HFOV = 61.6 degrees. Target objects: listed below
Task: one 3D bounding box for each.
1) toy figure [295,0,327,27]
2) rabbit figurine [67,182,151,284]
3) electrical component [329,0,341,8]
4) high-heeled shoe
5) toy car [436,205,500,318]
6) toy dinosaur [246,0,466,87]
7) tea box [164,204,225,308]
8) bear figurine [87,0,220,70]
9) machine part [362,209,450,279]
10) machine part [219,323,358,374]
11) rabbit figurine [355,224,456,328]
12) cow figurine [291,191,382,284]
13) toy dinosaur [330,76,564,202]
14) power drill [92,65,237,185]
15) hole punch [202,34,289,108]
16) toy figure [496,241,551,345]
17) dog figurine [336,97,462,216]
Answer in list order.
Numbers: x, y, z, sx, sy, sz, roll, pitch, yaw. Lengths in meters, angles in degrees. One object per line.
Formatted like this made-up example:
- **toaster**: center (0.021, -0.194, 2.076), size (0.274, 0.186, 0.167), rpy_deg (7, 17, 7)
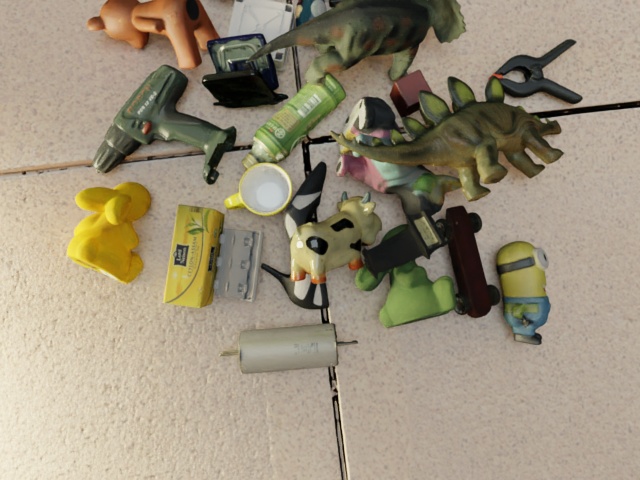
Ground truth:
- **toy figure**: center (-0.013, -0.440, 0.985), size (0.058, 0.064, 0.154), rpy_deg (3, 91, 23)
- **rabbit figurine**: center (-0.359, -0.032, 0.924), size (0.122, 0.162, 0.173), rpy_deg (24, 69, 12)
- **electrical component**: center (0.047, -0.460, 1.004), size (0.063, 0.021, 0.094), rpy_deg (-4, 87, -2)
- **high-heeled shoe**: center (-0.002, -0.003, 0.953), size (0.145, 0.086, 0.248), rpy_deg (27, 93, -1)
- **toy car**: center (0.261, 0.040, 0.965), size (0.089, 0.053, 0.202), rpy_deg (-13, 86, -24)
- **toy dinosaur**: center (0.090, -0.352, 0.887), size (0.405, 0.192, 0.131), rpy_deg (-20, 74, -33)
- **tea box**: center (-0.217, 0.028, 0.937), size (0.068, 0.098, 0.169), rpy_deg (9, 89, 0)
- **bear figurine**: center (-0.299, -0.374, 0.958), size (0.196, 0.120, 0.131), rpy_deg (-2, 132, 23)
- **machine part**: center (0.136, 0.009, 0.890), size (0.139, 0.039, 0.084), rpy_deg (-31, 72, 2)
- **machine part**: center (-0.054, 0.190, 0.941), size (0.243, 0.079, 0.079), rpy_deg (-4, 87, -1)
- **rabbit figurine**: center (0.144, 0.061, 0.948), size (0.159, 0.121, 0.170), rpy_deg (-16, 76, 8)
- **cow figurine**: center (0.032, -0.010, 0.908), size (0.195, 0.086, 0.127), rpy_deg (-18, 108, -42)
- **toy dinosaur**: center (0.243, -0.168, 0.897), size (0.471, 0.105, 0.198), rpy_deg (-16, 70, -29)
- **power drill**: center (-0.268, -0.179, 0.962), size (0.207, 0.086, 0.232), rpy_deg (29, 89, 7)
- **hole punch**: center (-0.136, -0.292, 0.941), size (0.142, 0.115, 0.092), rpy_deg (-5, 74, 12)
- **toy figure**: center (0.361, 0.092, 0.955), size (0.089, 0.082, 0.180), rpy_deg (1, 90, -3)
- **dog figurine**: center (0.145, -0.137, 0.948), size (0.219, 0.108, 0.191), rpy_deg (22, 56, -16)
